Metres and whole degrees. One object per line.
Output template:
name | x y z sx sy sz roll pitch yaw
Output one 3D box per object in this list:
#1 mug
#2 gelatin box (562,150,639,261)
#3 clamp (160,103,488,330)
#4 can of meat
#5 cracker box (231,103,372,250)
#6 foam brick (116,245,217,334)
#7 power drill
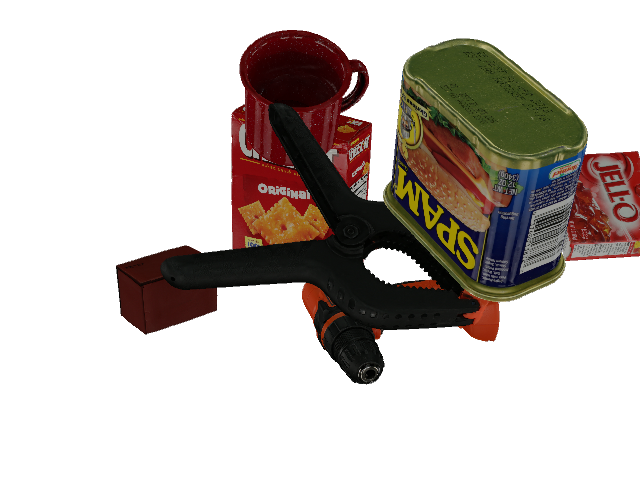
mug | -0.013 -0.122 0.913 0.117 0.093 0.081 -21 -30 -19
gelatin box | 0.224 -0.029 0.848 0.073 0.089 0.030 -3 -35 0
clamp | 0.009 0.008 0.718 0.210 0.164 0.036 31 -28 13
can of meat | 0.077 -0.036 0.511 0.057 0.084 0.102 -20 47 -23
cracker box | -0.028 -0.056 1.329 0.164 0.214 0.072 16 34 22
foam brick | -0.140 0.043 0.979 0.078 0.051 0.053 -17 27 -32
power drill | 0.087 0.082 1.114 0.187 0.057 0.184 -6 28 -15
